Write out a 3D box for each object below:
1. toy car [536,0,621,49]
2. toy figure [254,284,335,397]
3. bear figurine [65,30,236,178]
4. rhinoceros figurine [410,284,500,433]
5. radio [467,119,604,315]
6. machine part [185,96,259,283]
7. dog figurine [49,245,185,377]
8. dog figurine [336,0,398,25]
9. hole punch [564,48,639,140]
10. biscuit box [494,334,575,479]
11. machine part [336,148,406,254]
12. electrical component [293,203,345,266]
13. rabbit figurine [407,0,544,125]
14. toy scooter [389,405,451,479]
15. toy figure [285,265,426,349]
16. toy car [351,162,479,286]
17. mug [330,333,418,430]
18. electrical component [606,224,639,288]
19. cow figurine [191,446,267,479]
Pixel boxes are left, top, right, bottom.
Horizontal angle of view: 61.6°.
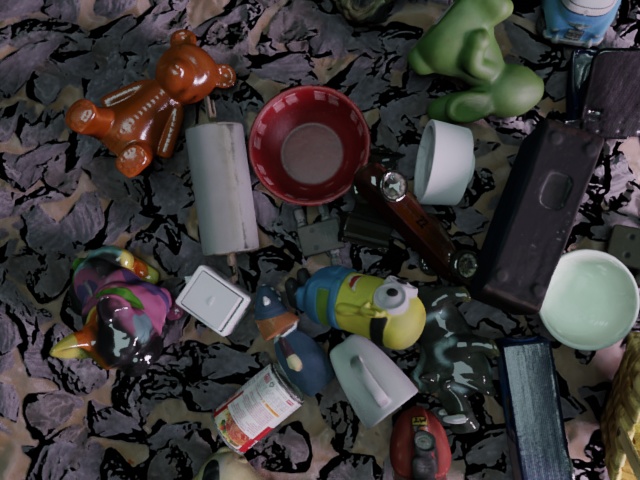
[{"bbox_3d":[0.346,-0.340,0.695,0.109,0.103,0.161,13,84,6],"label":"toy car"},{"bbox_3d":[-0.042,0.129,0.700,0.058,0.064,0.154,-34,79,-14],"label":"toy figure"},{"bbox_3d":[-0.213,-0.187,0.712,0.196,0.132,0.120,-44,98,5],"label":"bear figurine"},{"bbox_3d":[0.165,0.146,0.680,0.112,0.073,0.190,-19,84,1],"label":"rhinoceros figurine"},{"bbox_3d":[0.258,-0.025,0.659,0.073,0.131,0.229,20,87,8],"label":"radio"},{"bbox_3d":[-0.128,-0.065,0.706,0.079,0.079,0.243,-9,92,3],"label":"machine part"},{"bbox_3d":[-0.255,0.081,0.645,0.191,0.219,0.108,45,86,5],"label":"dog figurine"},{"bbox_3d":[0.132,-0.354,0.724,0.172,0.121,0.190,33,102,9],"label":"dog figurine"},{"bbox_3d":[0.384,-0.193,0.696,0.142,0.092,0.115,2,116,2],"label":"hole punch"},{"bbox_3d":[0.267,0.222,0.673,0.063,0.059,0.202,-7,85,5],"label":"biscuit box"},{"bbox_3d":[0.071,-0.057,0.717,0.084,0.039,0.138,15,85,-6],"label":"machine part"},{"bbox_3d":[-0.002,-0.002,0.731,0.063,0.021,0.094,-16,85,3],"label":"electrical component"},{"bbox_3d":[0.209,-0.217,0.691,0.170,0.121,0.159,41,93,-9],"label":"rabbit figurine"},{"bbox_3d":[0.122,0.298,0.640,0.075,0.135,0.183,-1,84,6],"label":"toy scooter"},{"bbox_3d":[0.045,0.080,0.674,0.180,0.089,0.082,6,49,32],"label":"toy figure"},{"bbox_3d":[0.120,-0.019,0.666,0.202,0.089,0.053,44,75,-14],"label":"toy car"},{"bbox_3d":[0.057,0.171,0.674,0.081,0.109,0.107,-40,70,4],"label":"mug"},{"bbox_3d":[0.412,0.018,0.690,0.078,0.045,0.102,7,82,33],"label":"electrical component"},{"bbox_3d":[-0.071,0.342,0.679,0.195,0.085,0.127,40,95,7],"label":"cow figurine"}]
